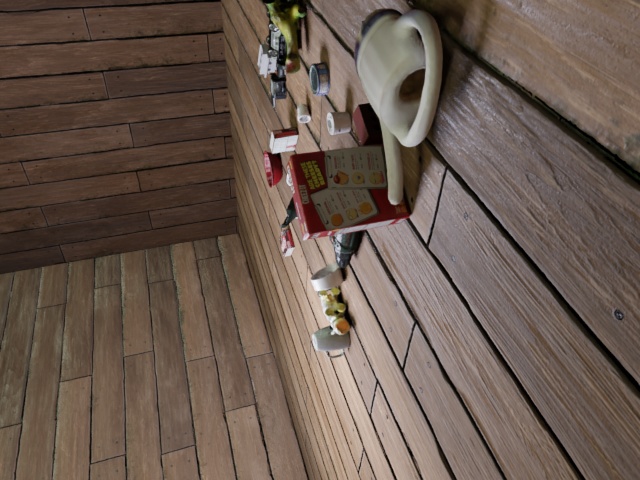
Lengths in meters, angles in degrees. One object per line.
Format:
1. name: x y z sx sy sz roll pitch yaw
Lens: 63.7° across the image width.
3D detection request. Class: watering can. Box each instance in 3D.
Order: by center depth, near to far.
1. watering can: 0.127 -0.239 0.884 0.339 0.104 0.229 99 158 -51

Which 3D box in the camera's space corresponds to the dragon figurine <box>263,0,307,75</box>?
1. dragon figurine: -0.107 -0.666 1.549 0.237 0.122 0.419 89 174 -61
